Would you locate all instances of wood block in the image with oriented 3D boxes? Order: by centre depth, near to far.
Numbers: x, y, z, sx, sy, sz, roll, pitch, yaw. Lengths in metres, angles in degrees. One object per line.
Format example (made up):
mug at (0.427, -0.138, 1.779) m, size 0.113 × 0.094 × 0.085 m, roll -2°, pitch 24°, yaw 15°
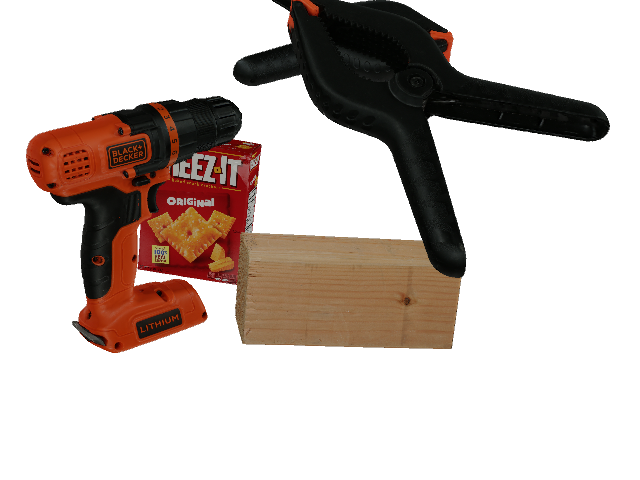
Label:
wood block at (0.024, 0.050, 1.051) m, size 0.206 × 0.091 × 0.090 m, roll 3°, pitch 15°, yaw -10°

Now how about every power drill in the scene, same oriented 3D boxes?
power drill at (-0.137, -0.017, 0.857) m, size 0.184 × 0.188 × 0.057 m, roll -18°, pitch 25°, yaw -34°

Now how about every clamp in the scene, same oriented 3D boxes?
clamp at (0.054, -0.079, 0.655) m, size 0.210 × 0.164 × 0.036 m, roll 34°, pitch -33°, yaw 12°
clamp at (0.017, -0.170, 0.849) m, size 0.171 × 0.120 × 0.039 m, roll 2°, pitch -29°, yaw -5°

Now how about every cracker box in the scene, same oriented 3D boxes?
cracker box at (-0.185, -0.049, 1.620) m, size 0.164 × 0.214 × 0.072 m, roll 10°, pitch 19°, yaw 6°
